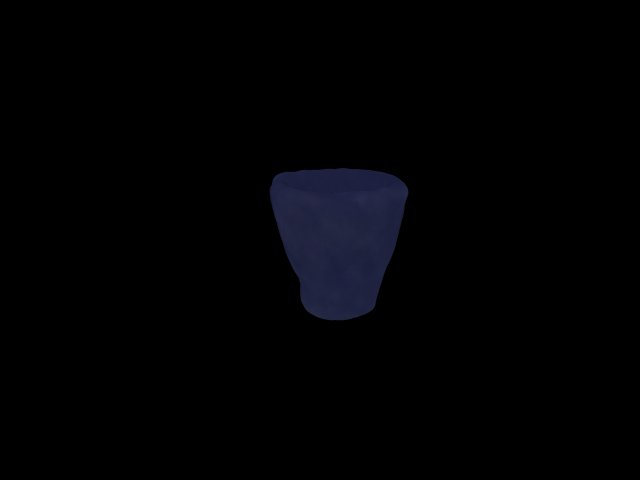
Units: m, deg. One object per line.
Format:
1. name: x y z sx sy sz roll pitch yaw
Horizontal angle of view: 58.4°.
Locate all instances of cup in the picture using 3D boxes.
1. cup: 0.004 0.001 0.400 0.092 0.095 0.117 -14 22 -37
